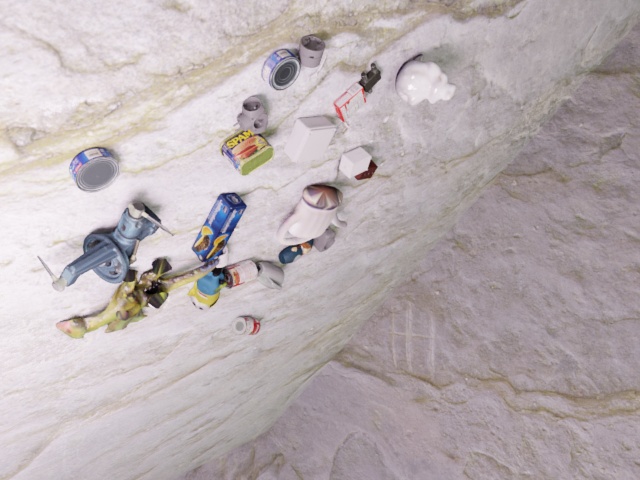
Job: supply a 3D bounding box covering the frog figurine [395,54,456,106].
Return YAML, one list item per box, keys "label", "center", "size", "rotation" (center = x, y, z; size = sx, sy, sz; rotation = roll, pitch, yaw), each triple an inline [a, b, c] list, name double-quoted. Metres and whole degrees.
- label: "frog figurine"
  center: [0.296, -0.438, 1.462]
  size: [0.123, 0.161, 0.135]
  rotation: [-4, 136, -53]

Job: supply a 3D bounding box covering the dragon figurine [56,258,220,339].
- label: "dragon figurine"
  center: [-0.472, 0.162, 1.360]
  size: [0.414, 0.123, 0.238]
  rotation: [-16, 163, -44]

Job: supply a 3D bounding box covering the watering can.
- label: "watering can"
  center: [0.005, -0.084, 1.668]
  size: [0.350, 0.105, 0.220]
  rotation: [-17, 146, -45]
